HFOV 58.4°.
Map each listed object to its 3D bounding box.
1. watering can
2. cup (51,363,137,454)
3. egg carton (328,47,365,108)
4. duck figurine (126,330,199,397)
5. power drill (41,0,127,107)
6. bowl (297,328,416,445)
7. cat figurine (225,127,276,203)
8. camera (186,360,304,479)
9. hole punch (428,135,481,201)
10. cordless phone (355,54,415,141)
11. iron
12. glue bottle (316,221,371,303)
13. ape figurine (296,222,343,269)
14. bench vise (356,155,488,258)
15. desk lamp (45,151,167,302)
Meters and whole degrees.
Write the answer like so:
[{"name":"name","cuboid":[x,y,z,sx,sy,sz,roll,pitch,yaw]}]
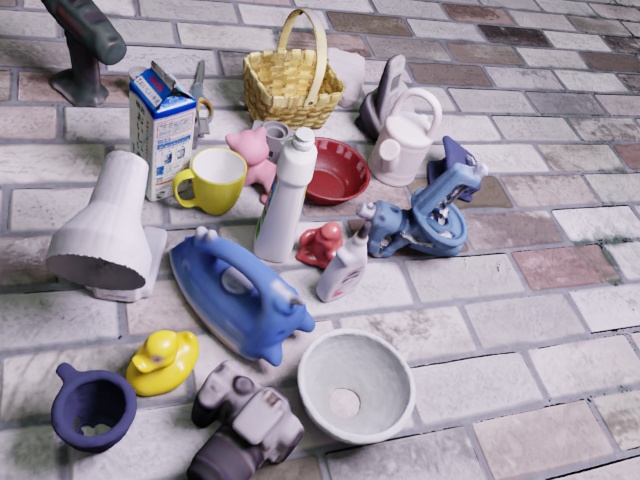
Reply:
[{"name":"watering can","cuboid":[0.166,-0.197,1.089,0.101,0.194,0.173,17,49,-3]},{"name":"cup","cuboid":[-0.275,0.207,0.684,0.117,0.095,0.092,42,52,17]},{"name":"egg carton","cuboid":[0.046,-0.361,1.267,0.107,0.069,0.150,13,49,-8]},{"name":"duck figurine","cuboid":[-0.206,0.150,0.759,0.077,0.086,0.105,43,52,18]},{"name":"power drill","cuboid":[-0.434,-0.352,1.010,0.229,0.208,0.076,38,51,13]},{"name":"bowl","cuboid":[0.043,0.212,0.797,0.167,0.074,0.167,9,50,-11]},{"name":"cat figurine","cuboid":[-0.106,-0.141,1.007,0.127,0.117,0.067,33,50,10]},{"name":"camera","cuboid":[-0.109,0.239,0.708,0.143,0.101,0.137,36,50,12]},{"name":"hole punch","cuboid":[0.279,-0.147,1.154,0.101,0.091,0.108,10,50,-10]},{"name":"cordless phone","cuboid":[0.156,-0.307,1.181,0.094,0.185,0.148,36,50,13]},{"name":"iron","cuboid":[-0.123,0.055,0.826,0.258,0.141,0.119,37,51,13]},{"name":"glue bottle","cuboid":[0.047,0.029,0.881,0.078,0.173,0.037,-26,63,-33]},{"name":"ape figurine","cuboid":[0.009,0.003,0.944,0.076,0.092,0.077,-19,60,-30]},{"name":"bench vise","cuboid":[0.176,-0.045,0.953,0.208,0.219,0.121,-9,55,-24]},{"name":"desk lamp","cuboid":[-0.276,-0.002,0.774,0.118,0.213,0.203,10,50,-10]}]
